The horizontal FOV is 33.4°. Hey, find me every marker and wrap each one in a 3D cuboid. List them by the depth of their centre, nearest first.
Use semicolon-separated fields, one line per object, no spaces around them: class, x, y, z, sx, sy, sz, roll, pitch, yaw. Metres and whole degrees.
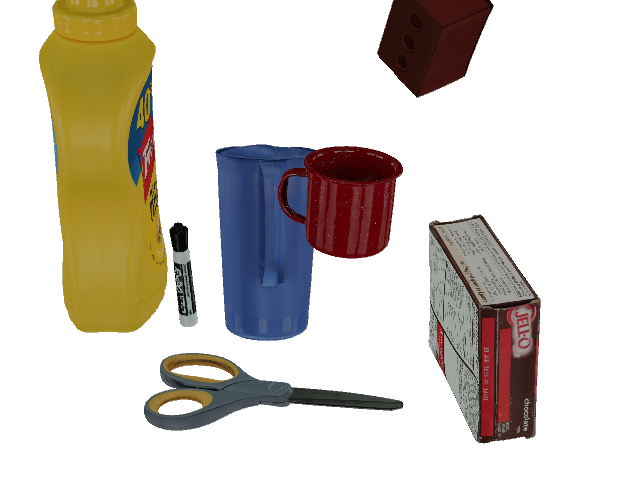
marker;-0.142;0.036;1.108;0.020;0.121;0.020;-2;31;1

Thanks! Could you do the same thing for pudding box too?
pudding box;0.093;0.048;0.621;0.039;0.090;0.113;-7;27;-8

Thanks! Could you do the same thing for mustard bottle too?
mustard bottle;-0.114;-0.053;0.564;0.058;0.192;0.096;1;32;-1

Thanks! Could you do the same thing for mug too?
mug;0.016;-0.037;1.012;0.117;0.081;0.093;8;26;7

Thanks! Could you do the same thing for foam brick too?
foam brick;0.083;-0.155;0.790;0.051;0.053;0.078;-29;-24;-26

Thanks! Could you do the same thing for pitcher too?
pitcher;-0.067;0.002;1.356;0.145;0.243;0.148;10;15;37

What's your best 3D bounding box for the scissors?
scissors;-0.048;0.125;0.809;0.202;0.016;0.096;11;33;29
